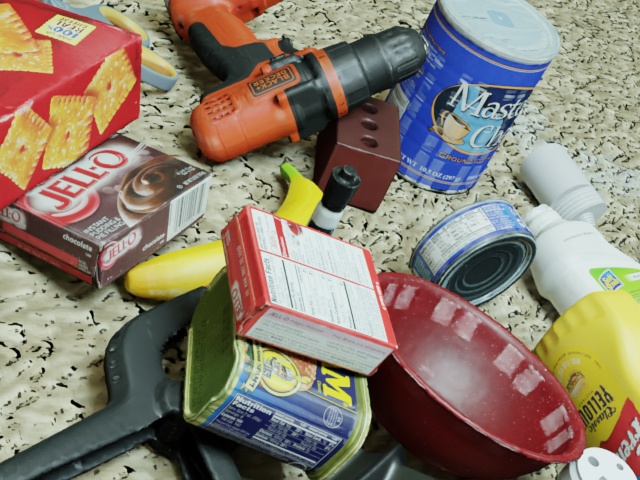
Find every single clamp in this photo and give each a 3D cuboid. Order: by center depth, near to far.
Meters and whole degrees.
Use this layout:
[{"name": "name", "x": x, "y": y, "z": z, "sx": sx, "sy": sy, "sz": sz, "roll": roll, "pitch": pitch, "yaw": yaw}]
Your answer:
[{"name": "clamp", "x": -0.071, "y": 0.105, "z": 0.574, "sx": 0.164, "sy": 0.036, "sz": 0.209, "roll": 32, "pitch": 33, "yaw": -9}]

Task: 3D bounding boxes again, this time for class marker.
[{"name": "marker", "x": -0.004, "y": 0.001, "z": 0.664, "sx": 0.020, "sy": 0.121, "sz": 0.020, "roll": 16, "pitch": 40, "yaw": -14}]

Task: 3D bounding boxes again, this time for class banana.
[{"name": "banana", "x": -0.045, "y": 0.002, "z": 0.713, "sx": 0.070, "sy": 0.037, "sz": 0.197, "roll": 16, "pitch": 30, "yaw": 25}]

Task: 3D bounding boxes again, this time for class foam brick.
[{"name": "foam brick", "x": 0.028, "y": -0.070, "z": 0.819, "sx": 0.053, "sy": 0.051, "sz": 0.078, "roll": 17, "pitch": 39, "yaw": -13}]

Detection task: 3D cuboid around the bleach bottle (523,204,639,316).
[{"name": "bleach bottle", "x": 0.238, "y": 0.066, "z": 0.781, "sx": 0.102, "sy": 0.068, "sz": 0.251, "roll": -7, "pitch": 47, "yaw": -36}]

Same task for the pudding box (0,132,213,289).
[{"name": "pudding box", "x": -0.136, "y": -0.023, "z": 0.667, "sx": 0.090, "sy": 0.039, "sz": 0.113, "roll": 24, "pitch": 34, "yaw": 20}]

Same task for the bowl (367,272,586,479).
[{"name": "bowl", "x": 0.079, "y": 0.091, "z": 0.643, "sx": 0.162, "sy": 0.055, "sz": 0.162, "roll": 30, "pitch": 21, "yaw": -13}]

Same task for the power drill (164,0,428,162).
[{"name": "power drill", "x": -0.031, "y": -0.155, "z": 0.823, "sx": 0.184, "sy": 0.057, "sz": 0.188, "roll": -23, "pitch": 48, "yaw": -6}]

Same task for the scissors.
[{"name": "scissors", "x": -0.190, "y": -0.174, "z": 0.788, "sx": 0.201, "sy": 0.016, "sz": 0.096, "roll": 31, "pitch": 21, "yaw": -30}]

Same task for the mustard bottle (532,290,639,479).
[{"name": "mustard bottle", "x": 0.204, "y": 0.130, "z": 0.659, "sx": 0.058, "sy": 0.096, "sz": 0.192, "roll": 1, "pitch": 45, "yaw": -33}]

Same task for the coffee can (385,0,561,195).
[{"name": "coffee can", "x": 0.113, "y": -0.122, "z": 0.855, "sx": 0.102, "sy": 0.140, "sz": 0.103, "roll": 16, "pitch": 39, "yaw": -14}]

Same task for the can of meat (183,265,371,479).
[{"name": "can of meat", "x": -0.025, "y": 0.070, "z": 0.581, "sx": 0.083, "sy": 0.058, "sz": 0.102, "roll": 28, "pitch": 32, "yaw": -24}]

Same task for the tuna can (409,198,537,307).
[{"name": "tuna can", "x": 0.108, "y": 0.012, "z": 0.746, "sx": 0.085, "sy": 0.086, "sz": 0.034, "roll": -5, "pitch": 50, "yaw": -34}]

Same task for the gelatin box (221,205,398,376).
[{"name": "gelatin box", "x": -0.007, "y": 0.027, "z": 0.570, "sx": 0.089, "sy": 0.030, "sz": 0.073, "roll": 20, "pitch": 37, "yaw": -31}]

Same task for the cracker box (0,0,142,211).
[{"name": "cracker box", "x": -0.233, "y": -0.086, "z": 0.640, "sx": 0.164, "sy": 0.072, "sz": 0.213, "roll": 21, "pitch": 35, "yaw": 17}]
